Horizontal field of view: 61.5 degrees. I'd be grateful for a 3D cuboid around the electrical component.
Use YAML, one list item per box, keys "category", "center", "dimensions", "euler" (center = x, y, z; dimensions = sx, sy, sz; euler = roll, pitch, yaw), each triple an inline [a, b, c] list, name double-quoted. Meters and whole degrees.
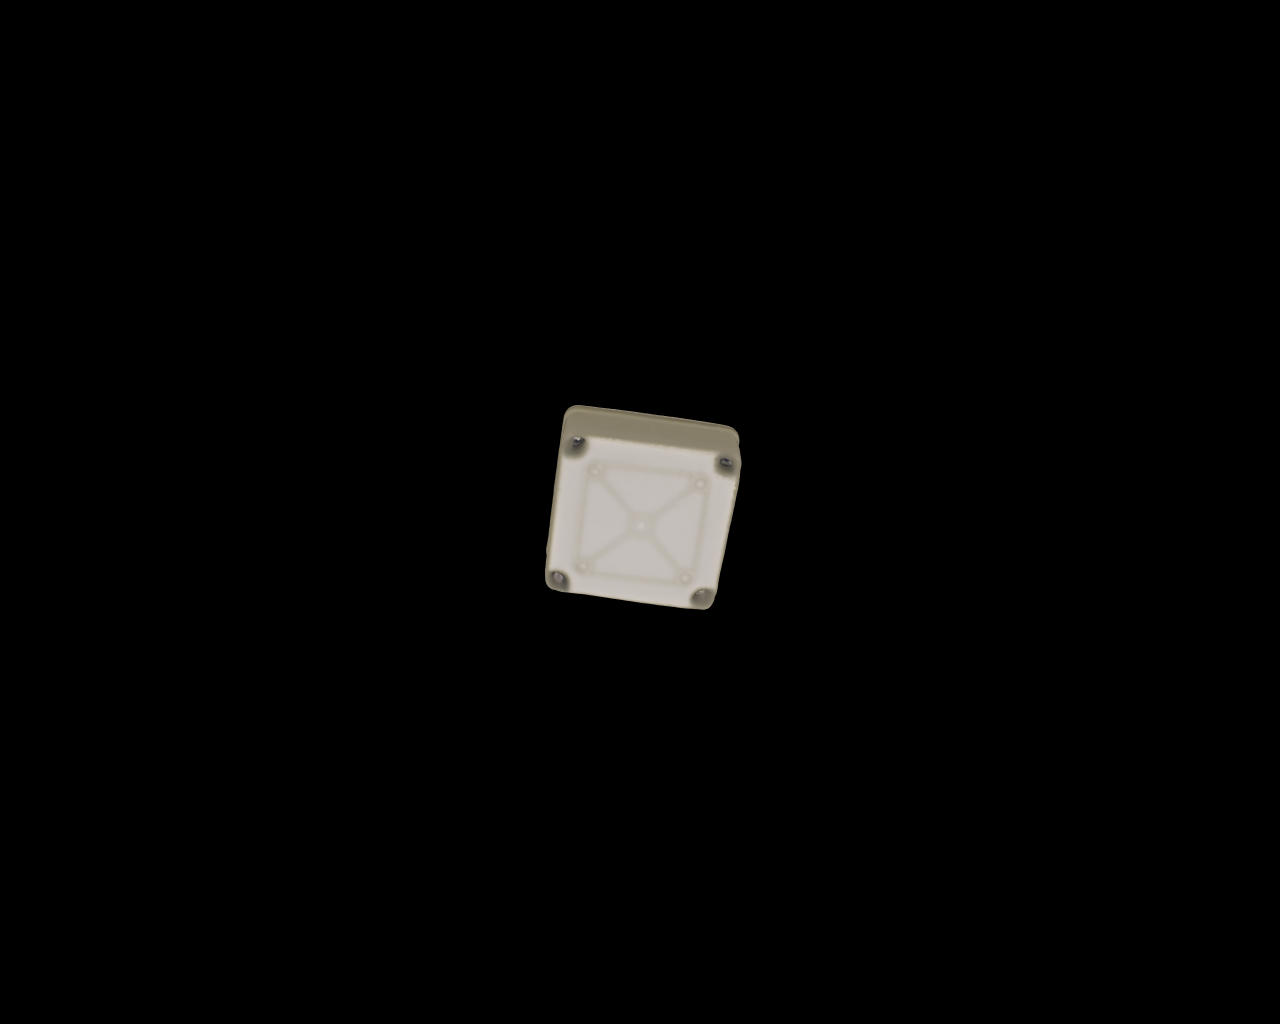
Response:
- category: "electrical component"
  center: [0.001, -0.003, 0.650]
  dimensions: [0.109, 0.108, 0.056]
  euler: [8, 24, -3]
